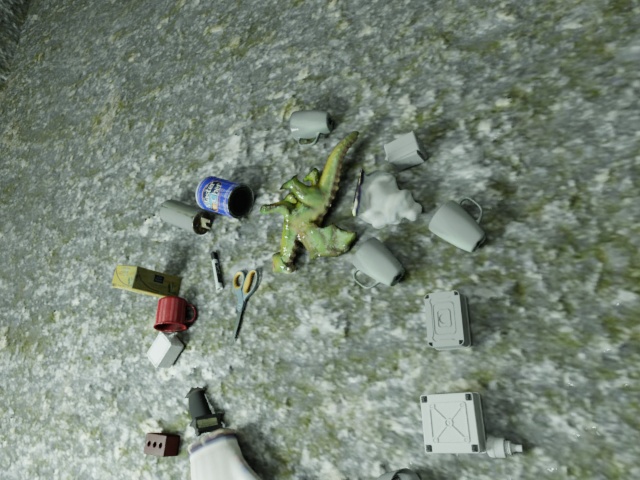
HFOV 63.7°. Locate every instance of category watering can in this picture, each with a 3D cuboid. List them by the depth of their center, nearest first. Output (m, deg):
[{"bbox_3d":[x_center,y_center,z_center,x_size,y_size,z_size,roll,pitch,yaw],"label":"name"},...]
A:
[{"bbox_3d":[-0.206,0.541,1.179,0.343,0.103,0.229,-38,55,30],"label":"watering can"}]

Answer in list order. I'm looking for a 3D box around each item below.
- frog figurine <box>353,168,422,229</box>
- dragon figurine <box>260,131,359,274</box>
[{"bbox_3d":[0.161,-0.094,1.225,0.159,0.120,0.140,12,67,-1],"label":"frog figurine"},{"bbox_3d":[0.004,-0.066,1.318,0.407,0.122,0.245,-42,72,15],"label":"dragon figurine"}]
